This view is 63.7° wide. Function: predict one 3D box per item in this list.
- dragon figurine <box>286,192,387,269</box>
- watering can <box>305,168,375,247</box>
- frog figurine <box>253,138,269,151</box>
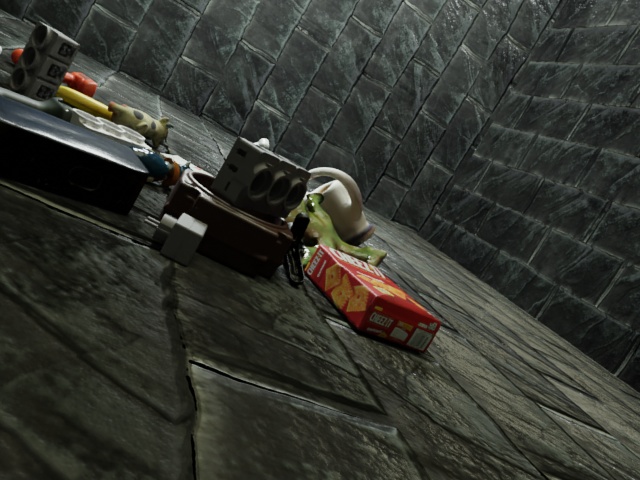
[{"bbox_3d":[-0.034,-0.011,1.086,0.408,0.120,0.247,13,25,-31],"label":"dragon figurine"},{"bbox_3d":[0.004,-0.066,1.311,0.223,0.106,0.344,56,-34,-10],"label":"watering can"},{"bbox_3d":[-0.184,-0.215,1.472,0.121,0.159,0.139,25,9,-39],"label":"frog figurine"}]
